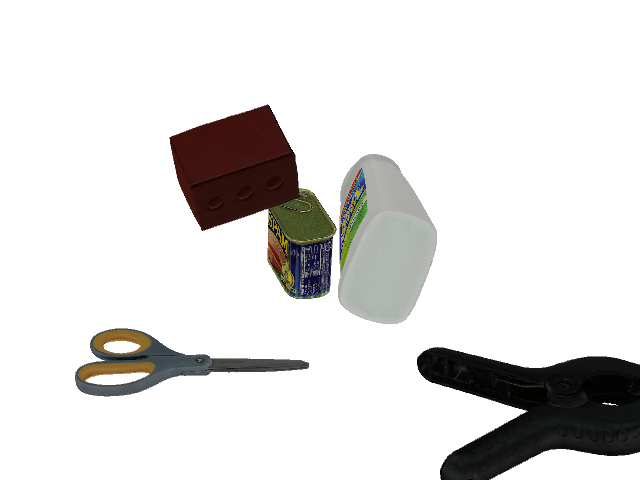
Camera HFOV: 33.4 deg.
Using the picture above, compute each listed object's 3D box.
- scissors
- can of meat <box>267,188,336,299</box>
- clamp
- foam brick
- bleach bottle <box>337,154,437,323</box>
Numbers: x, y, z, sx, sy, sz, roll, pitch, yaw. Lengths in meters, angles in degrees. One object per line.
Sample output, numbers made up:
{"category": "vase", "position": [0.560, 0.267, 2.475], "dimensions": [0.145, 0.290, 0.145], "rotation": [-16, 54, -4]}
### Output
{"category": "scissors", "position": [-0.120, 0.102, 0.957], "dimensions": [0.201, 0.016, 0.096], "rotation": [-7, 32, -18]}
{"category": "can of meat", "position": [-0.024, 0.005, 1.184], "dimensions": [0.057, 0.084, 0.102], "rotation": [-10, 37, -18]}
{"category": "clamp", "position": [0.144, 0.109, 0.655], "dimensions": [0.171, 0.039, 0.120], "rotation": [-1, 37, 8]}
{"category": "foam brick", "position": [-0.061, -0.052, 0.758], "dimensions": [0.078, 0.051, 0.053], "rotation": [-20, -32, -9]}
{"category": "bleach bottle", "position": [0.049, -0.017, 0.994], "dimensions": [0.068, 0.103, 0.251], "rotation": [18, 16, -9]}
